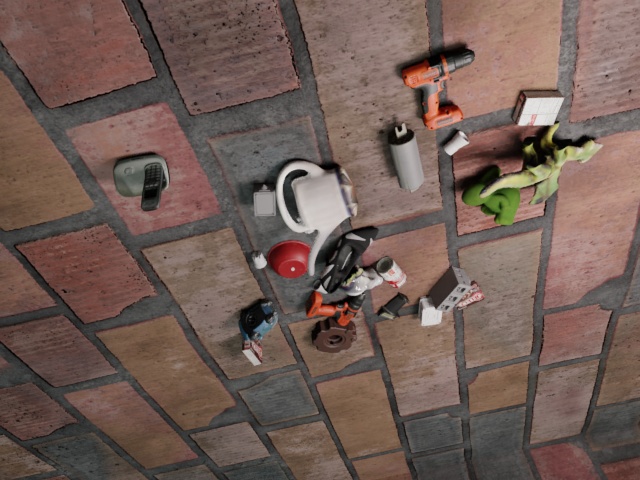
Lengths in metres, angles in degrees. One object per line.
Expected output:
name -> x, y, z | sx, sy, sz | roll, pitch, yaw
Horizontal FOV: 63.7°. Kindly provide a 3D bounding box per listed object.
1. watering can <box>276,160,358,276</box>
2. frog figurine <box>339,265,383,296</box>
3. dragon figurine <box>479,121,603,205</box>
watering can -> 0.005, -0.075, 1.496 | 0.224, 0.105, 0.343 | -17, 107, 5
frog figurine -> 0.133, 0.140, 1.753 | 0.137, 0.124, 0.157 | -2, 154, 41
dragon figurine -> 0.639, -0.184, 1.490 | 0.410, 0.124, 0.238 | -35, 134, -1
